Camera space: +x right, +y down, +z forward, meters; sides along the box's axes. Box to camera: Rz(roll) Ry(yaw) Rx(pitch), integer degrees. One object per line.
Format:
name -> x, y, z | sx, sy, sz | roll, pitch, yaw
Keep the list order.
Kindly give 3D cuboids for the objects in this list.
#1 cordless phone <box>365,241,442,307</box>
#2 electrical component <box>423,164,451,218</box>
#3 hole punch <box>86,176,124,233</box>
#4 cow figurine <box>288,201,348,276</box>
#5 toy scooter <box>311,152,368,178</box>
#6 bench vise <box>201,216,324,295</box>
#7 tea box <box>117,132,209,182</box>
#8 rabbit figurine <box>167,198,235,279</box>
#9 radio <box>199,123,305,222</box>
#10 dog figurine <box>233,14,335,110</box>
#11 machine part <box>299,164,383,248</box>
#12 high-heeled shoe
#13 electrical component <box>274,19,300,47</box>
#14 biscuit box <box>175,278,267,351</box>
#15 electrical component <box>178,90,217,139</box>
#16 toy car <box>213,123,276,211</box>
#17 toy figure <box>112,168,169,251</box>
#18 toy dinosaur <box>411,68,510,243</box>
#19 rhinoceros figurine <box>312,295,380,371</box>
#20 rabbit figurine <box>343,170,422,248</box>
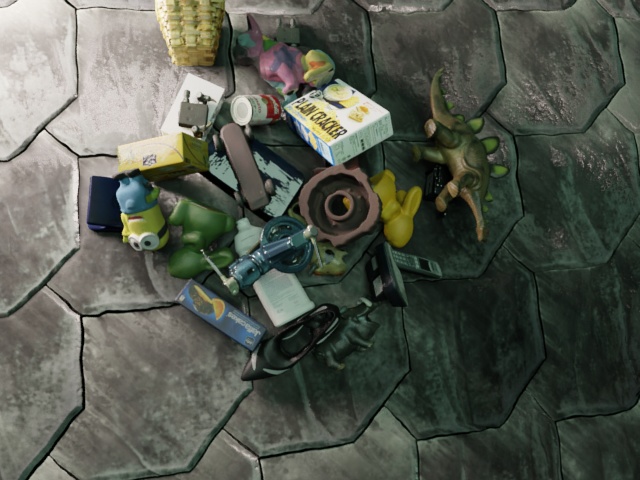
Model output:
cordless phone -> 0.206, 0.089, 1.229 | 0.184, 0.088, 0.147 | 12, 44, -22
electrical component -> 0.283, -0.114, 1.292 | 0.048, 0.075, 0.119 | 9, 82, -10
hole punch -> -0.442, -0.075, 1.155 | 0.116, 0.092, 0.142 | 2, 77, -13
cow figurine -> -0.003, -0.004, 1.218 | 0.127, 0.085, 0.195 | -33, 84, -11
toy scooter -> 0.040, -0.182, 1.252 | 0.135, 0.075, 0.184 | -12, 57, 14
bench vise -> -0.088, 0.023, 1.067 | 0.223, 0.241, 0.128 | -25, 90, -34
tea box -> -0.334, -0.173, 1.146 | 0.170, 0.098, 0.068 | -6, 82, 20
rabbit figurine -> -0.264, 0.009, 1.174 | 0.159, 0.121, 0.170 | 21, 96, -13
radio -> -0.155, -0.150, 1.223 | 0.229, 0.073, 0.131 | 36, 76, -4
dog figurine -> -0.092, -0.435, 1.261 | 0.191, 0.108, 0.219 | -33, 85, -8
machine part -> 0.045, -0.071, 1.147 | 0.180, 0.056, 0.179 | -2, 82, 14
high-heeled shoe -> -0.061, 0.223, 1.140 | 0.249, 0.145, 0.086 | -39, 88, -15
electrical component -> -0.081, -0.496, 1.317 | 0.063, 0.021, 0.094 | -2, 82, -10
biscuit box -> -0.213, 0.163, 1.167 | 0.203, 0.059, 0.063 | 34, 77, -3
electrical component -> -0.269, -0.275, 1.171 | 0.078, 0.045, 0.102 | 13, 79, -9
toy car -> -0.162, -0.158, 1.157 | 0.089, 0.053, 0.202 | -22, 81, -8
toy figure -> -0.368, -0.061, 1.119 | 0.089, 0.082, 0.180 | -33, 117, -48
toy dinosaur -> 0.316, -0.213, 1.240 | 0.198, 0.105, 0.471 | -5, 70, -28
rhinoceros figurine -> 0.066, 0.208, 1.207 | 0.190, 0.073, 0.112 | -43, 79, -12
rabbit figurine -> 0.160, -0.067, 1.258 | 0.162, 0.122, 0.173 | -41, 104, -23
